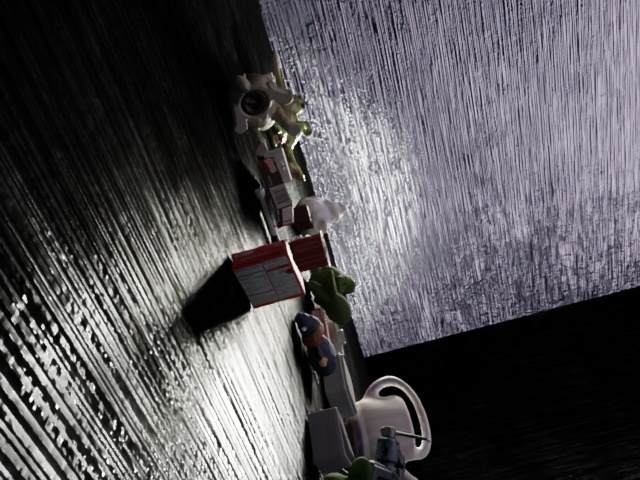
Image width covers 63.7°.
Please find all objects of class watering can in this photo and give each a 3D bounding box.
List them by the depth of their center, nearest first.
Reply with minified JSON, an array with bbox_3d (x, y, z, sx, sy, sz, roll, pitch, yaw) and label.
[{"bbox_3d":[0.171,0.508,1.256,0.101,0.224,0.356,100,-17,-54],"label":"watering can"}]

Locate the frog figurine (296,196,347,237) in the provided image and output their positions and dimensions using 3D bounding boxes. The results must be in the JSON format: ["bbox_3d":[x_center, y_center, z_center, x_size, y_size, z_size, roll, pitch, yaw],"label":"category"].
[{"bbox_3d":[0.005,-0.081,1.602,0.141,0.159,0.120,-102,174,-45],"label":"frog figurine"}]

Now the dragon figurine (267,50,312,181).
[{"bbox_3d":[-0.115,-0.370,1.526,0.245,0.122,0.408,-50,124,-76],"label":"dragon figurine"}]
